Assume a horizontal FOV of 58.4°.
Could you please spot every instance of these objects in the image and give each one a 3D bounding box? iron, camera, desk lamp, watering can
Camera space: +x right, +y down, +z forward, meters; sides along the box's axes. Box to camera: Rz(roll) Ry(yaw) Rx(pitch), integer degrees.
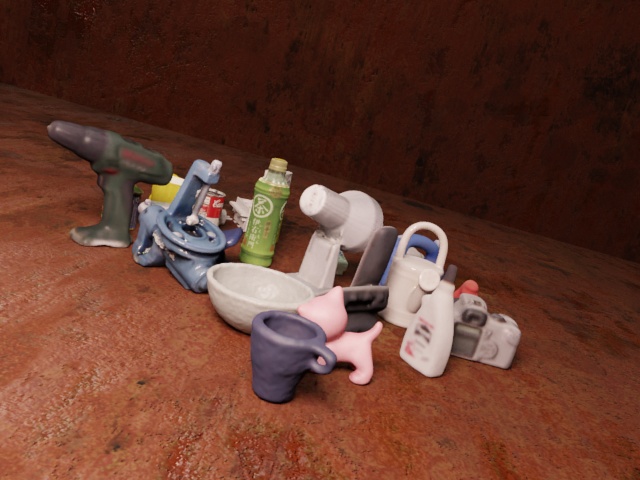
[{"bbox_3d":[0.212,0.050,1.277,0.259,0.141,0.118,4,17,-41],"label":"iron"},{"bbox_3d":[0.275,0.148,1.031,0.143,0.101,0.137,16,13,0],"label":"camera"},{"bbox_3d":[0.010,0.004,1.071,0.117,0.213,0.204,25,16,35],"label":"desk lamp"},{"bbox_3d":[0.183,0.063,1.069,0.101,0.194,0.172,9,15,-28],"label":"watering can"}]

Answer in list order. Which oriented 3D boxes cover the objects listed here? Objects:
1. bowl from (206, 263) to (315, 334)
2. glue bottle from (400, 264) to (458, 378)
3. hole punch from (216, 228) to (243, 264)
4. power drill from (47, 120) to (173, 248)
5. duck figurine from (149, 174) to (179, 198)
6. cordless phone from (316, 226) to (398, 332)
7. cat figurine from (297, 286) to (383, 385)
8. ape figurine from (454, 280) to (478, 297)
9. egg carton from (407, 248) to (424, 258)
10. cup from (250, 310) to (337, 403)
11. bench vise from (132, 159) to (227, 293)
[{"bbox_3d":[-0.096,0.097,0.866,0.167,0.075,0.167,15,13,-3],"label":"bowl"},{"bbox_3d":[0.177,0.118,0.879,0.037,0.173,0.077,4,17,-40],"label":"glue bottle"},{"bbox_3d":[-0.198,0.016,1.051,0.101,0.091,0.108,15,13,-3],"label":"hole punch"},{"bbox_3d":[-0.385,-0.096,1.037,0.230,0.208,0.075,3,18,-44],"label":"power drill"},{"bbox_3d":[-0.372,-0.122,1.435,0.104,0.086,0.078,19,13,13],"label":"duck figurine"},{"bbox_3d":[0.059,0.060,0.958,0.093,0.185,0.148,26,17,39],"label":"cordless phone"},{"bbox_3d":[0.024,0.125,0.794,0.128,0.118,0.067,14,13,-5],"label":"cat figurine"},{"bbox_3d":[0.293,0.125,1.165,0.077,0.092,0.076,16,13,3],"label":"ape figurine"},{"bbox_3d":[0.184,0.046,1.420,0.150,0.069,0.107,12,13,-14],"label":"egg carton"},{"bbox_3d":[-0.035,0.148,0.679,0.117,0.095,0.092,24,15,32],"label":"cup"},{"bbox_3d":[-0.241,-0.043,0.961,0.207,0.220,0.122,20,14,17],"label":"bench vise"}]
